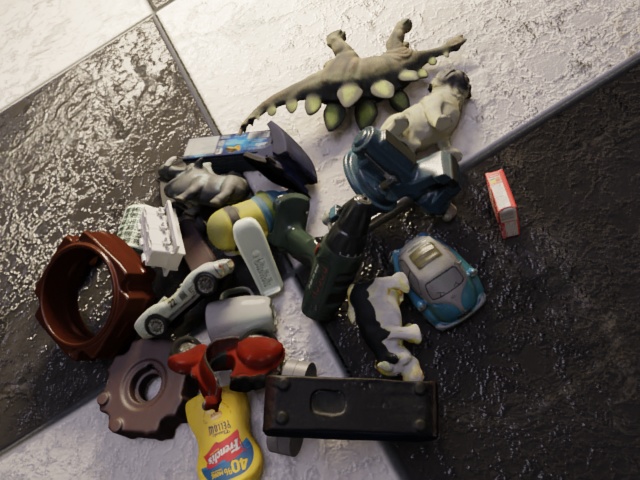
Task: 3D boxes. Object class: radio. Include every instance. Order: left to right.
[{"bbox_3d":[0.038,0.224,0.710,0.230,0.131,0.073,0,66,2],"label":"radio"}]

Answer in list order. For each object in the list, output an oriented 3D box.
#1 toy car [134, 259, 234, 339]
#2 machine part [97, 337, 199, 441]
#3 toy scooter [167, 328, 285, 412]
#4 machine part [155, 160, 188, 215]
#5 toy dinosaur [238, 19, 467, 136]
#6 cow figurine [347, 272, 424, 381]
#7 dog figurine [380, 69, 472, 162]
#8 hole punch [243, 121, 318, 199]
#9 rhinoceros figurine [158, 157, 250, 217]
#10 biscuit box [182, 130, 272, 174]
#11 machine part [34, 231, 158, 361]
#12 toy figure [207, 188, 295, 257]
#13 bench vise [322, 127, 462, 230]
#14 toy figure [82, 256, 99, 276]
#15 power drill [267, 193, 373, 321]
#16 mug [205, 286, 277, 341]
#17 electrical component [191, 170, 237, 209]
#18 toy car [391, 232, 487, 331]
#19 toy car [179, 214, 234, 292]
[{"bbox_3d":[-0.224,0.096,0.900,0.202,0.073,0.056,-40,87,13],"label":"toy car"},{"bbox_3d":[-0.283,0.247,0.903,0.179,0.056,0.179,-9,58,15],"label":"machine part"},{"bbox_3d":[-0.133,0.198,0.808,0.184,0.075,0.135,1,29,-19],"label":"toy scooter"},{"bbox_3d":[-0.307,-0.112,1.131,0.084,0.039,0.139,-13,56,7],"label":"machine part"},{"bbox_3d":[0.059,-0.313,1.057,0.472,0.105,0.199,-15,58,7],"label":"toy dinosaur"},{"bbox_3d":[0.096,0.138,0.789,0.098,0.068,0.167,-9,72,-5],"label":"cow figurine"},{"bbox_3d":[0.188,-0.229,0.985,0.173,0.121,0.190,1,48,17],"label":"dog figurine"},{"bbox_3d":[-0.062,-0.151,1.001,0.116,0.142,0.092,30,80,42],"label":"hole punch"},{"bbox_3d":[-0.227,-0.104,1.019,0.191,0.073,0.112,14,69,21],"label":"rhinoceros figurine"},{"bbox_3d":[-0.177,-0.178,1.105,0.203,0.062,0.059,-2,60,20],"label":"biscuit box"},{"bbox_3d":[-0.408,0.100,0.969,0.202,0.087,0.201,38,101,24],"label":"machine part"},{"bbox_3d":[-0.118,-0.040,0.972,0.180,0.089,0.082,-30,26,-16],"label":"toy figure"},{"bbox_3d":[0.106,-0.077,0.893,0.240,0.223,0.129,-35,44,36],"label":"bench vise"},{"bbox_3d":[-0.495,0.045,1.103,0.154,0.058,0.064,-45,98,-9],"label":"toy figure"},{"bbox_3d":[-0.002,-0.003,0.872,0.086,0.231,0.208,-7,31,-37],"label":"power drill"},{"bbox_3d":[-0.129,0.126,0.907,0.107,0.080,0.110,-11,42,4],"label":"mug"},{"bbox_3d":[-0.219,-0.101,1.086,0.102,0.045,0.078,-17,58,11],"label":"electrical component"},{"bbox_3d":[0.173,0.046,0.816,0.109,0.102,0.162,-32,57,0],"label":"toy car"},{"bbox_3d":[-0.226,0.032,1.007,0.089,0.053,0.202,-35,51,-6],"label":"toy car"}]
